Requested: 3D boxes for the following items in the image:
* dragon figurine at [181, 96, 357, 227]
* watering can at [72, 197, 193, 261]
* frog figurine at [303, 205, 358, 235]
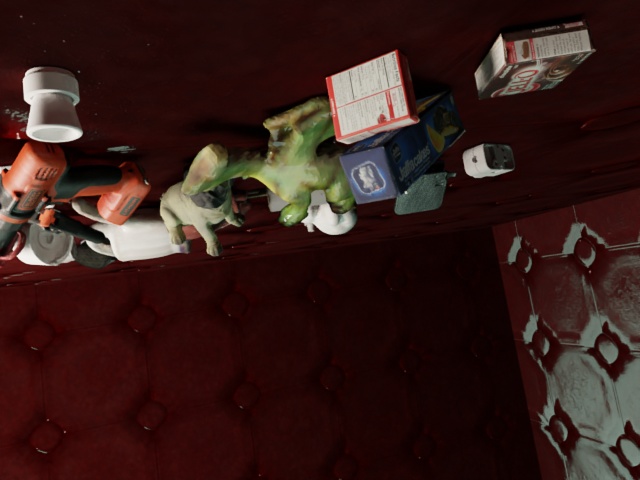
[{"bbox_3d":[0.011,-0.121,0.719,0.412,0.123,0.239,-17,168,-13],"label":"dragon figurine"},{"bbox_3d":[-0.379,-0.024,1.081,0.225,0.105,0.342,-8,165,-14],"label":"watering can"},{"bbox_3d":[0.004,-0.061,1.207,0.161,0.121,0.138,-18,-162,-28],"label":"frog figurine"}]
